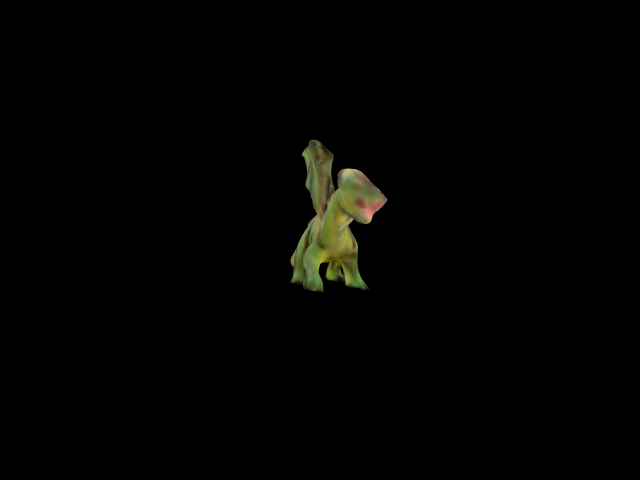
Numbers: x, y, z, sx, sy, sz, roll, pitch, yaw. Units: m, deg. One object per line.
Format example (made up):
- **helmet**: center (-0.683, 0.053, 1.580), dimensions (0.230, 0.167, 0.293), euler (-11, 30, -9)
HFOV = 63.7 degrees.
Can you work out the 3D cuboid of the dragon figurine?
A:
- **dragon figurine**: center (0.003, -0.043, 0.850), dimensions (0.122, 0.242, 0.411), euler (-1, 5, -19)
